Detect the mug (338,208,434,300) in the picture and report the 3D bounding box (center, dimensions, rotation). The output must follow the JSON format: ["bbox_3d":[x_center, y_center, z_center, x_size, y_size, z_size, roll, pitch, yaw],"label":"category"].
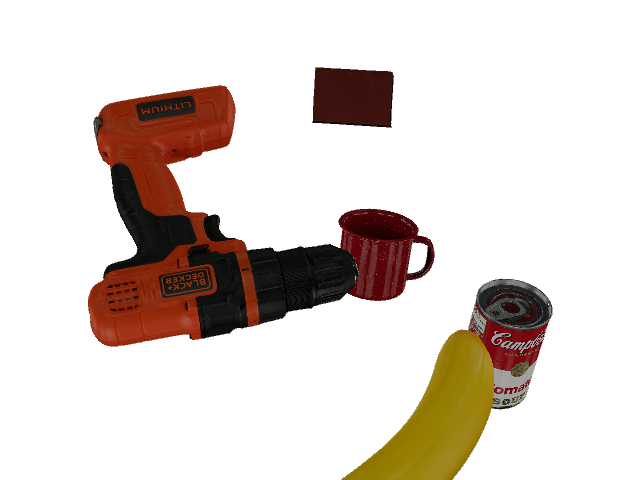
[{"bbox_3d":[0.075,0.018,1.251,0.117,0.081,0.093,3,25,-8],"label":"mug"}]

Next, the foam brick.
[{"bbox_3d":[0.031,-0.139,1.038,0.078,0.051,0.053,4,13,2],"label":"foam brick"}]

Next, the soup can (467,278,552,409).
[{"bbox_3d":[0.166,0.095,0.975,0.068,0.102,0.068,5,36,-4],"label":"soup can"}]

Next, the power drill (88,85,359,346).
[{"bbox_3d":[-0.080,-0.021,0.757,0.184,0.188,0.057,-10,-32,-10],"label":"power drill"}]

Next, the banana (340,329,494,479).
[{"bbox_3d":[0.046,0.106,0.564,0.070,0.037,0.197,19,40,37],"label":"banana"}]
